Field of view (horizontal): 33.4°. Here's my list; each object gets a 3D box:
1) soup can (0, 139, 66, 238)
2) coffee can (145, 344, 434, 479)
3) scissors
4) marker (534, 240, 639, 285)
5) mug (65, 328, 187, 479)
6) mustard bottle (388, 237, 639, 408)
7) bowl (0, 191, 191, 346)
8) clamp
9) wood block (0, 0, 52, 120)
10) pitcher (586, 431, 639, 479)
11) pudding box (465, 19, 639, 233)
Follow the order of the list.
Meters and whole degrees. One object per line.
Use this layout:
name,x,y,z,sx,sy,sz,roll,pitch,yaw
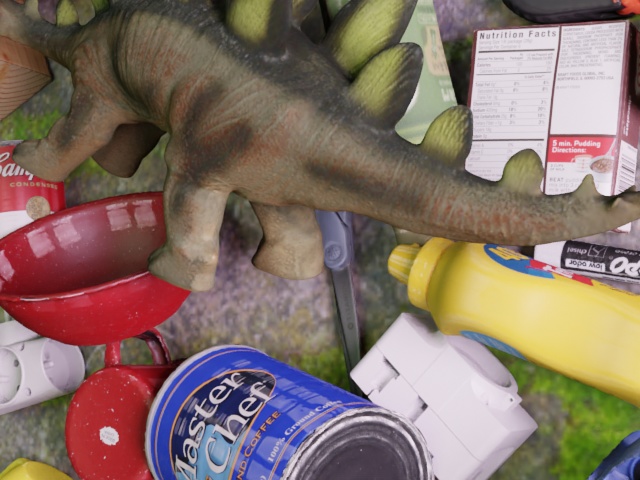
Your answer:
soup can,-0.218,-0.015,0.775,0.069,0.068,0.102,-13,78,29
coffee can,-0.021,0.123,0.593,0.141,0.102,0.103,15,92,54
scissors,-0.004,0.001,0.675,0.096,0.016,0.202,3,85,33
marker,0.173,0.015,0.563,0.121,0.020,0.020,10,89,32
mug,-0.110,0.110,0.686,0.093,0.081,0.117,-20,74,28
mustard bottle,0.119,0.040,0.548,0.192,0.096,0.058,20,95,32
bowl,-0.139,0.023,0.695,0.162,0.161,0.055,3,117,31
clamp,0.109,-0.170,0.615,0.172,0.039,0.120,52,121,28
wood block,-0.296,-0.199,0.833,0.091,0.090,0.206,-31,70,25
pitcher,0.202,0.195,0.456,0.243,0.149,0.145,33,89,27
pudding box,0.127,-0.062,0.590,0.090,0.039,0.113,4,84,32
